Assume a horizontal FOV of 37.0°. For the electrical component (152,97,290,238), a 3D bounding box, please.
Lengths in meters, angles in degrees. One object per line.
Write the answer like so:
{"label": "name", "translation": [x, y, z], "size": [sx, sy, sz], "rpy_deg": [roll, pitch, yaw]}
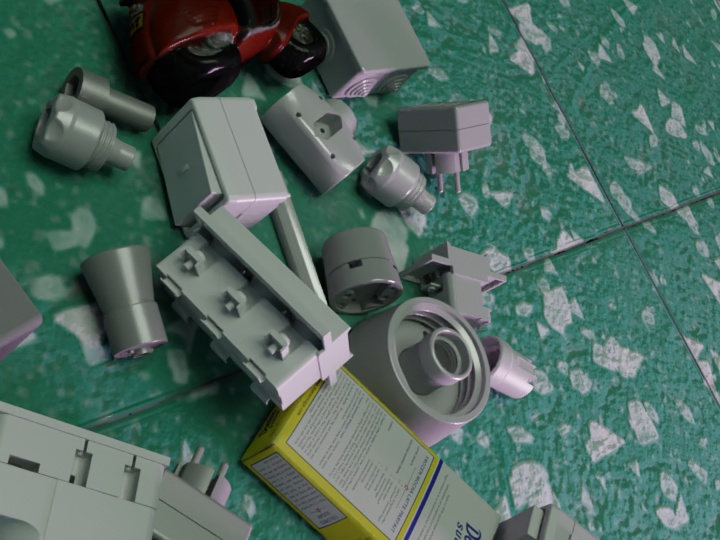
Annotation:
{"label": "electrical component", "translation": [-0.103, -0.077, 0.748], "size": [0.061, 0.062, 0.096], "rpy_deg": [-8, 71, -44]}

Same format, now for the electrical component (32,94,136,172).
{"label": "electrical component", "translation": [-0.178, -0.085, 0.701], "size": [0.062, 0.043, 0.043], "rpy_deg": [25, 52, -31]}

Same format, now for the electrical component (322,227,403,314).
{"label": "electrical component", "translation": [0.000, 0.000, 0.799], "size": [0.055, 0.055, 0.047], "rpy_deg": [8, 57, -38]}

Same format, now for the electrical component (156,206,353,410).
{"label": "electrical component", "translation": [-0.070, 0.026, 0.686], "size": [0.063, 0.078, 0.121], "rpy_deg": [-40, 68, -17]}

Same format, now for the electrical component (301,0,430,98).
{"label": "electrical component", "translation": [-0.001, -0.196, 0.918], "size": [0.100, 0.048, 0.099], "rpy_deg": [-17, 77, -45]}

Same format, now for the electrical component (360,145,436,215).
{"label": "electrical component", "translation": [0.034, -0.069, 0.877], "size": [0.062, 0.043, 0.043], "rpy_deg": [35, 47, -22]}

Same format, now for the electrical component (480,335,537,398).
{"label": "electrical component", "translation": [0.115, 0.079, 0.863], "size": [0.046, 0.040, 0.040], "rpy_deg": [30, 49, -32]}

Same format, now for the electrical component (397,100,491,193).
{"label": "electrical component", "translation": [0.074, -0.104, 0.923], "size": [0.047, 0.066, 0.076], "rpy_deg": [-19, 107, -45]}

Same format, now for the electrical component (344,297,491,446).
{"label": "electrical component", "translation": [0.048, 0.072, 0.793], "size": [0.108, 0.060, 0.108], "rpy_deg": [21, 53, -31]}

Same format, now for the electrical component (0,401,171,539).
{"label": "electrical component", "translation": [-0.203, 0.106, 0.520], "size": [0.186, 0.105, 0.060], "rpy_deg": [25, 51, -28]}

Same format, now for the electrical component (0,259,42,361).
{"label": "electrical component", "translation": [-0.232, 0.015, 0.547], "size": [0.108, 0.109, 0.056], "rpy_deg": [54, 41, -2]}

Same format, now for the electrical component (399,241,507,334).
{"label": "electrical component", "translation": [0.076, 0.017, 0.864], "size": [0.081, 0.042, 0.063], "rpy_deg": [15, 58, -34]}

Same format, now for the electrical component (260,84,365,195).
{"label": "electrical component", "translation": [-0.028, -0.110, 0.846], "size": [0.077, 0.043, 0.079], "rpy_deg": [50, 44, -6]}

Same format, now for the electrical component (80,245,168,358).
{"label": "electrical component", "translation": [-0.144, 0.022, 0.670], "size": [0.044, 0.044, 0.065], "rpy_deg": [-8, 77, -44]}

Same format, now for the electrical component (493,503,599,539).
{"label": "electrical component", "translation": [0.121, 0.207, 0.750], "size": [0.061, 0.096, 0.061], "rpy_deg": [40, 45, -16]}

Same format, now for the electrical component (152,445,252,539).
{"label": "electrical component", "translation": [-0.100, 0.139, 0.633], "size": [0.066, 0.047, 0.076], "rpy_deg": [38, 46, -18]}
